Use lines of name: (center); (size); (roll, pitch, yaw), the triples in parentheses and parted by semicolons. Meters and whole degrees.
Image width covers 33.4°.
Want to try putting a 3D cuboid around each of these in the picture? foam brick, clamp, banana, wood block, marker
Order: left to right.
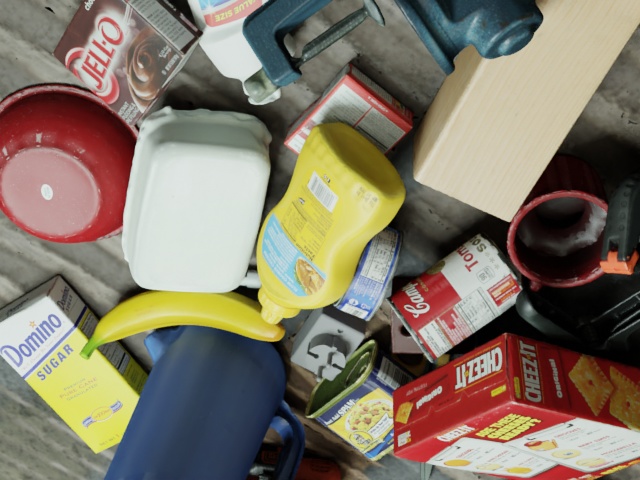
banana: (-0.128, 0.075, 1.009); (0.198, 0.069, 0.037); (-8, 153, 11)
marker: (-0.086, 0.035, 1.006); (0.121, 0.020, 0.020); (5, 122, 4)
foam brick: (0.104, 0.070, 0.986); (0.078, 0.051, 0.053); (0, 121, 7)
wood block: (0.159, -0.131, 0.835); (0.090, 0.090, 0.206); (23, 121, -8)
clamp: (0.246, 0.081, 0.940); (0.164, 0.036, 0.210); (-12, 149, -1)
clamp: (0.274, -0.046, 0.853); (0.120, 0.171, 0.039); (54, 152, -12)

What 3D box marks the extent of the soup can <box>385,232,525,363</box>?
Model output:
soup can: (0.117, 0.049, 0.915); (0.102, 0.068, 0.068); (-35, 113, 2)

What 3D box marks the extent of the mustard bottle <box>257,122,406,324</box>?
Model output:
mustard bottle: (-0.006, 0.001, 0.904); (0.096, 0.058, 0.192); (48, 128, 25)

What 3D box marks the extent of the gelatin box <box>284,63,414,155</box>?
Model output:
gelatin box: (0.024, -0.094, 0.907); (0.073, 0.030, 0.089); (36, 120, -15)

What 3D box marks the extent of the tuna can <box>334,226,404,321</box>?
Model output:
tuna can: (0.043, 0.026, 0.947); (0.033, 0.086, 0.086); (21, 121, -5)

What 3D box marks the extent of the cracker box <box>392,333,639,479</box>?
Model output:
cracker box: (0.196, 0.158, 0.956); (0.213, 0.072, 0.164); (17, 146, -28)

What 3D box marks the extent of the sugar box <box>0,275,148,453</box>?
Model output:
sugar box: (-0.242, 0.127, 1.066); (0.093, 0.048, 0.176); (-29, 115, 22)

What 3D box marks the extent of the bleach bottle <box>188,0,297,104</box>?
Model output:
bleach bottle: (-0.061, -0.223, 0.820); (0.103, 0.068, 0.251); (-5, 123, 13)

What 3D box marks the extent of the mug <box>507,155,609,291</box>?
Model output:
mug: (0.200, -0.010, 0.908); (0.093, 0.081, 0.117); (15, 122, -3)

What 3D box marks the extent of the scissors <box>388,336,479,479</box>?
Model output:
scissors: (0.096, 0.161, 1.065); (0.096, 0.016, 0.202); (19, 122, -3)

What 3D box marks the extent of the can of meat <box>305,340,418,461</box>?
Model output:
can of meat: (0.050, 0.157, 1.030); (0.084, 0.057, 0.102); (38, 127, -13)

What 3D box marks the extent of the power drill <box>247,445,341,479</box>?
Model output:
power drill: (-0.070, 0.266, 1.050); (0.184, 0.187, 0.057); (6, 112, -1)

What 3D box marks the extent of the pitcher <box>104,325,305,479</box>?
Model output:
pitcher: (-0.111, 0.196, 0.975); (0.149, 0.242, 0.145); (-3, 121, 15)

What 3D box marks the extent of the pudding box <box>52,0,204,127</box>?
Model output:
pudding box: (-0.155, -0.156, 0.858); (0.090, 0.039, 0.114); (42, 138, -7)

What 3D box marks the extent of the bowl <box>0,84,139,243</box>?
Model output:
bowl: (-0.232, -0.054, 0.948); (0.162, 0.055, 0.162); (3, 121, 5)
